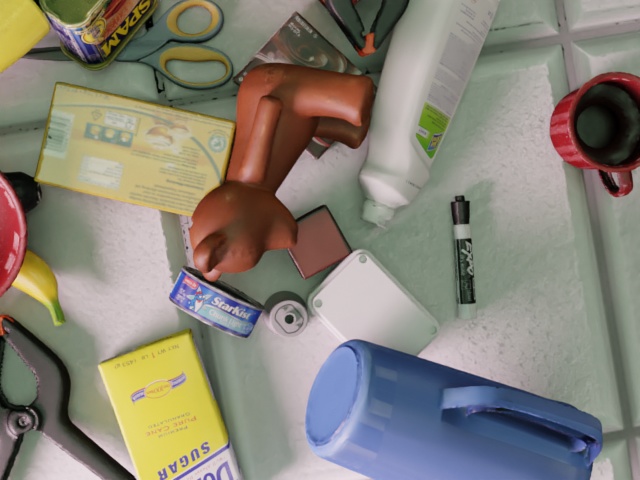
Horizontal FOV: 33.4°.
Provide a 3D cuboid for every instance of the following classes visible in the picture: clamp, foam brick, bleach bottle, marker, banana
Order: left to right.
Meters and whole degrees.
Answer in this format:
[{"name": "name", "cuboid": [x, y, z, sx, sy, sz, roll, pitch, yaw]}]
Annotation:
[{"name": "banana", "cuboid": [-0.328, 0.028, 0.989, 0.198, 0.037, 0.069, 10, 66, -1]}, {"name": "clamp", "cuboid": [-0.282, 0.176, 1.003, 0.164, 0.036, 0.210, -23, 91, -3]}, {"name": "foam brick", "cuboid": [-0.007, 0.001, 1.001, 0.051, 0.078, 0.053, -30, 92, -3]}, {"name": "clamp", "cuboid": [0.051, -0.253, 0.948, 0.120, 0.039, 0.171, -9, 98, 2]}, {"name": "bleach bottle", "cuboid": [0.089, -0.135, 0.996, 0.068, 0.102, 0.251, 21, 91, 37]}, {"name": "marker", "cuboid": [0.140, 0.017, 1.042, 0.020, 0.020, 0.121, -4, 92, -5]}]

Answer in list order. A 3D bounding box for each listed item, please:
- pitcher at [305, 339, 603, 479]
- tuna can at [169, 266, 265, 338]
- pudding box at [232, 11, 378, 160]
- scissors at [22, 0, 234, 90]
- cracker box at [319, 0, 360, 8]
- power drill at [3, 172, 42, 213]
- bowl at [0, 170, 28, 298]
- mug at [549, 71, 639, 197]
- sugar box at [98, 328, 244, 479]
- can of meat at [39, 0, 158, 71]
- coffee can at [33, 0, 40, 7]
[{"name": "pitcher", "cuboid": [0.119, 0.171, 0.951, 0.242, 0.145, 0.149, 22, 100, -21]}, {"name": "tuna can", "cuboid": [-0.096, 0.058, 0.991, 0.086, 0.086, 0.034, 27, 91, -5]}, {"name": "pudding box", "cuboid": [-0.013, -0.145, 1.015, 0.113, 0.039, 0.090, 43, 89, -4]}, {"name": "scissors", "cuboid": [-0.178, -0.196, 1.012, 0.201, 0.016, 0.096, 13, 89, -5]}, {"name": "cracker box", "cuboid": [0.041, -0.339, 0.999, 0.213, 0.072, 0.164, -44, 94, -1]}, {"name": "power drill", "cuboid": [-0.356, -0.104, 0.980, 0.184, 0.057, 0.187, -5, 91, -8]}, {"name": "bowl", "cuboid": [-0.337, -0.011, 0.934, 0.162, 0.055, 0.162, -3, 104, -10]}, {"name": "mug", "cuboid": [0.272, -0.098, 1.018, 0.093, 0.081, 0.117, -18, 93, -4]}, {"name": "sugar box", "cuboid": [-0.137, 0.182, 1.011, 0.093, 0.048, 0.176, -20, 92, -4]}, {"name": "can of meat", "cuboid": [-0.199, -0.217, 0.965, 0.057, 0.084, 0.102, 35, 79, 11]}, {"name": "coffee can", "cuboid": [-0.281, -0.287, 0.958, 0.140, 0.103, 0.103, 39, 88, -5]}]
